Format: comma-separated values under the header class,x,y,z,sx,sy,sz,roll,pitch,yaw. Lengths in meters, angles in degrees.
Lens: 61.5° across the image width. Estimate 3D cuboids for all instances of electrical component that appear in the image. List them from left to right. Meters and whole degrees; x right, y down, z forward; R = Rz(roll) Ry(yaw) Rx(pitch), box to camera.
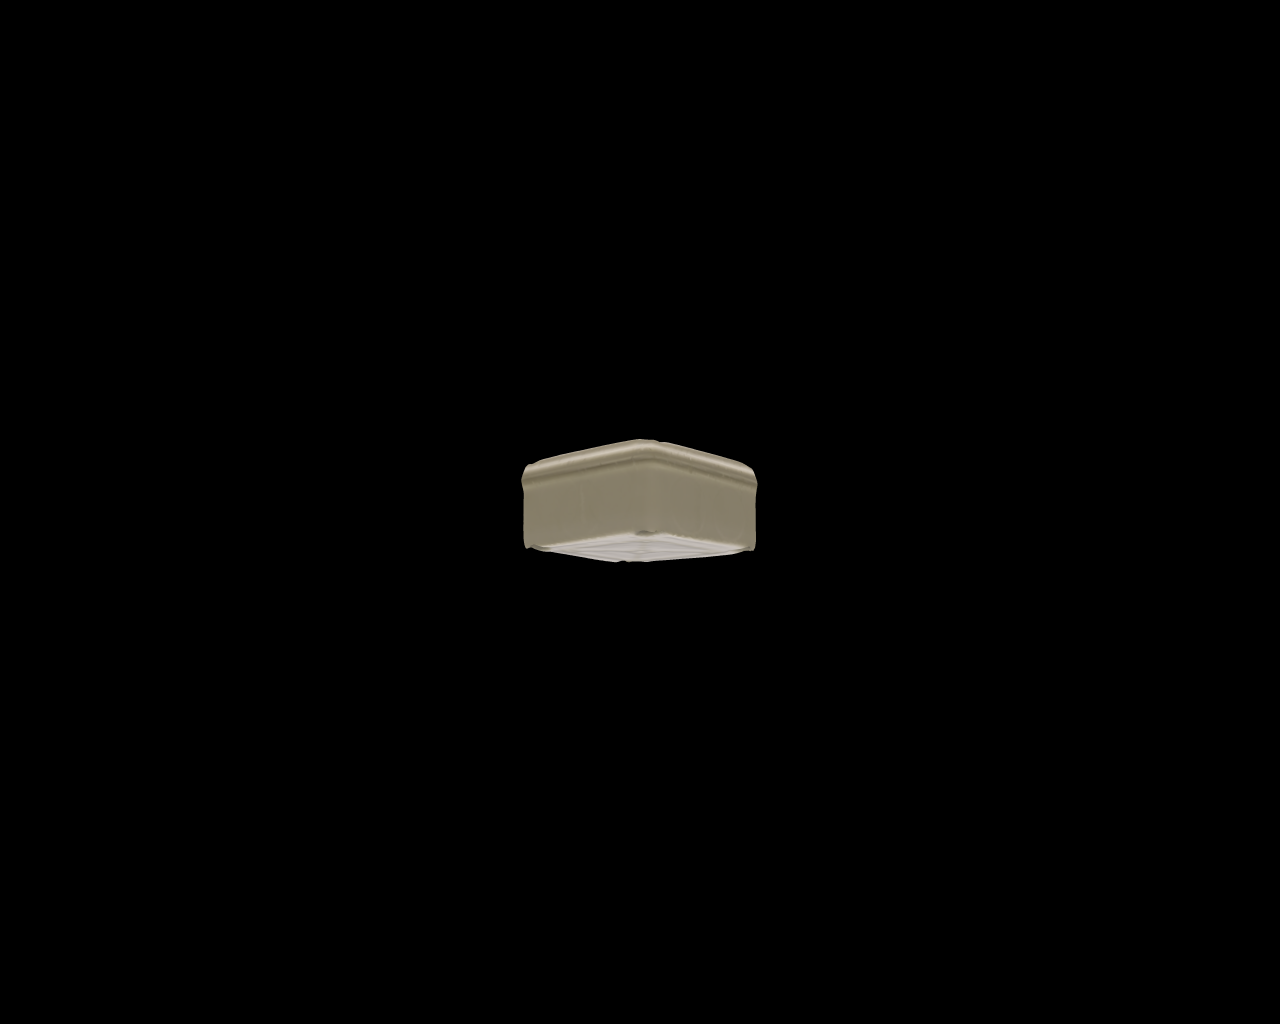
class,x,y,z,sx,sy,sz,roll,pitch,yaw
electrical component,0.001,-0.003,0.650,0.108,0.056,0.109,-8,-13,39
